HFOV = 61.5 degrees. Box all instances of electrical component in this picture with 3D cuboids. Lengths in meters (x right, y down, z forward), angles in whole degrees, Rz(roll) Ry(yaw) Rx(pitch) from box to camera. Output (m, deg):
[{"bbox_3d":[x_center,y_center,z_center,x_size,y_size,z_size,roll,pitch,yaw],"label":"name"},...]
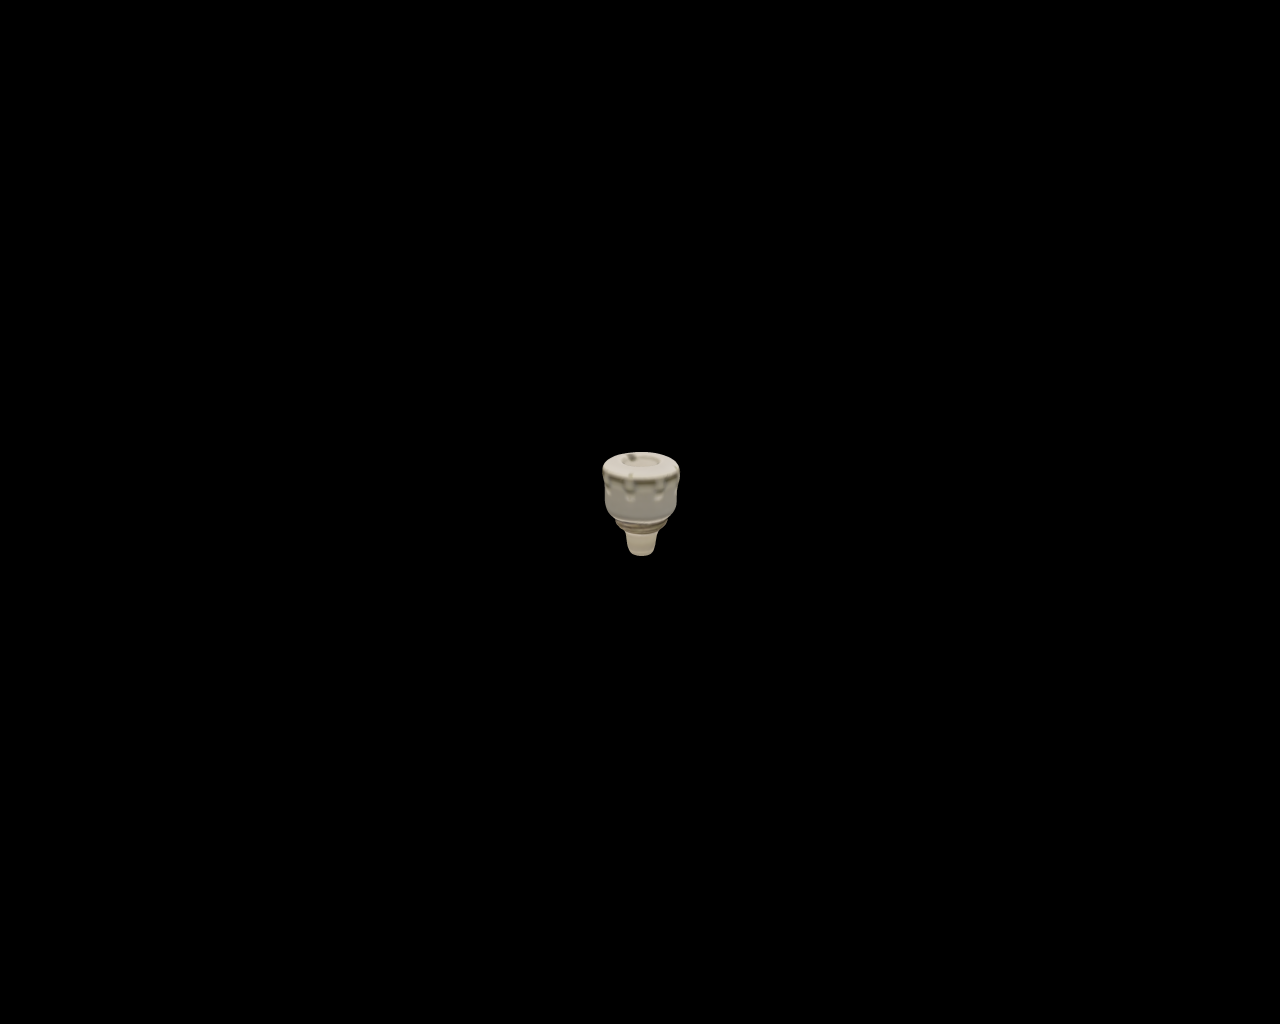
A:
[{"bbox_3d":[0.001,-0.003,0.650,0.048,0.062,0.048,0,21,0],"label":"electrical component"}]
